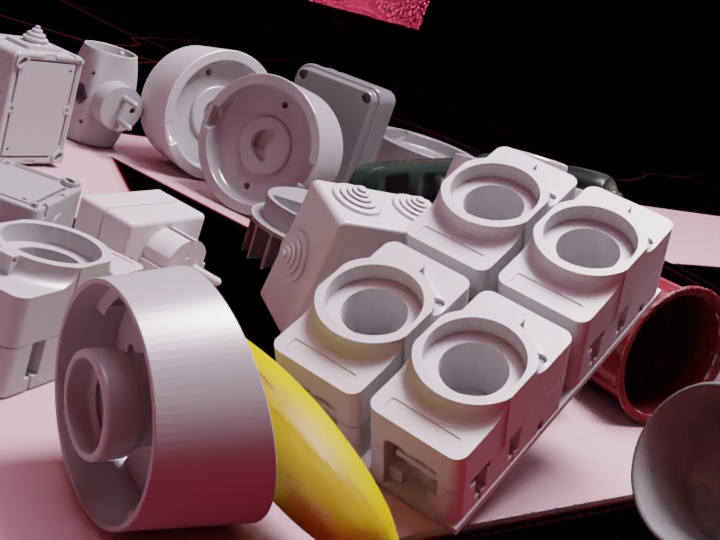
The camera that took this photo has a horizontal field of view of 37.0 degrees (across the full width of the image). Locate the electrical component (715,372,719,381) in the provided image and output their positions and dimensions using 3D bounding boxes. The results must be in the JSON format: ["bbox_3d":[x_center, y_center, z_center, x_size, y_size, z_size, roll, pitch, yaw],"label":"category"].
[{"bbox_3d":[0.263,0.069,0.664,0.060,0.105,0.186,20,17,5],"label":"electrical component"}]

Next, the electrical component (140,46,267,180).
[{"bbox_3d":[-0.131,-0.134,0.894,0.108,0.108,0.060,3,17,-43],"label":"electrical component"}]

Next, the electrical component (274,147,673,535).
[{"bbox_3d":[0.059,0.020,0.520,0.105,0.060,0.186,29,51,27],"label":"electrical component"}]

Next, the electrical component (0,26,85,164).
[{"bbox_3d":[-0.245,-0.129,0.764,0.061,0.096,0.062,27,19,28],"label":"electrical component"}]

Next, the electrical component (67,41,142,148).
[{"bbox_3d":[-0.201,-0.136,0.865,0.043,0.077,0.079,3,23,-44],"label":"electrical component"}]

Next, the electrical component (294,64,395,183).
[{"bbox_3d":[-0.027,-0.110,0.912,0.078,0.113,0.057,23,14,15],"label":"electrical component"}]

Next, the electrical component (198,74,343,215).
[{"bbox_3d":[-0.065,-0.096,0.842,0.108,0.108,0.060,26,12,23],"label":"electrical component"}]

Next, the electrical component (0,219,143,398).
[{"bbox_3d":[-0.146,0.013,0.489,0.050,0.055,0.089,24,17,18],"label":"electrical component"}]

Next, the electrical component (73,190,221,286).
[{"bbox_3d":[-0.113,-0.008,0.607,0.077,0.047,0.066,28,20,24],"label":"electrical component"}]

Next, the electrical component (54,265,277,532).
[{"bbox_3d":[-0.071,0.048,0.395,0.064,0.099,0.099,-2,26,-36],"label":"electrical component"}]

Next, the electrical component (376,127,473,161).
[{"bbox_3d":[0.054,-0.091,1.027,0.108,0.060,0.108,17,17,-5],"label":"electrical component"}]

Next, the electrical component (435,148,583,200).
[{"bbox_3d":[0.101,-0.042,0.670,0.108,0.060,0.108,17,6,-2],"label":"electrical component"}]

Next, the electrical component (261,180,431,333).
[{"bbox_3d":[0.000,0.000,0.617,0.100,0.099,0.048,7,33,-33],"label":"electrical component"}]

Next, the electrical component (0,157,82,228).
[{"bbox_3d":[-0.201,-0.026,0.544,0.096,0.061,0.061,19,16,1],"label":"electrical component"}]
